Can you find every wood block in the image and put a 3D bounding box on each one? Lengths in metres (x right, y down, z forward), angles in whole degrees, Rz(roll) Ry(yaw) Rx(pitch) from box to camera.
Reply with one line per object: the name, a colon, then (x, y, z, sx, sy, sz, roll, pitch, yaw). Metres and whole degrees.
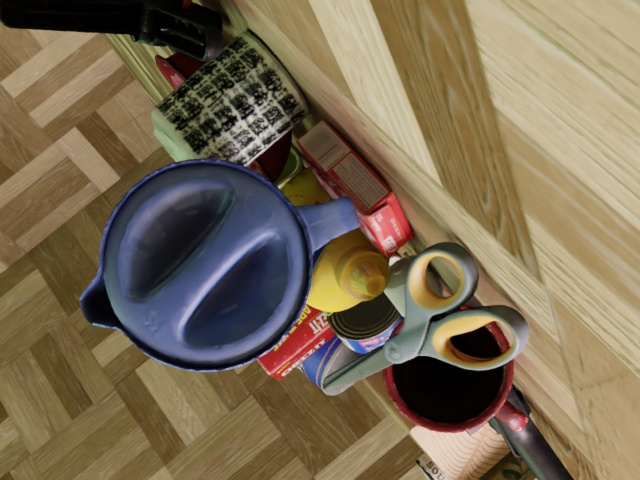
wood block: (0.121, 0.167, 1.118, 0.090, 0.091, 0.206, 51, 176, -16)

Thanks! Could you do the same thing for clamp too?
clamp: (0.162, 0.151, 0.892, 0.171, 0.039, 0.120, 53, 174, -28)
clamp: (-0.141, -0.170, 0.822, 0.164, 0.036, 0.210, 10, -164, 2)

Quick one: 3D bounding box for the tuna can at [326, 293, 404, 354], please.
tuna can: (0.051, 0.069, 1.044, 0.086, 0.086, 0.033, 47, 176, 44)

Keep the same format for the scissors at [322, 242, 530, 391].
scissors: (0.052, 0.055, 0.721, 0.202, 0.016, 0.096, -12, 104, 47)

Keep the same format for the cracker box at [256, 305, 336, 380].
cracker box: (-0.051, 0.017, 1.151, 0.214, 0.164, 0.072, 50, 178, 16)

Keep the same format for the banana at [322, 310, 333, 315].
banana: (0.012, -0.002, 0.984, 0.198, 0.069, 0.037, -115, 10, -60)

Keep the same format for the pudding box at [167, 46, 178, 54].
pudding box: (-0.131, -0.195, 1.019, 0.090, 0.039, 0.113, 49, 175, 28)

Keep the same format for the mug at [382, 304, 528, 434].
mug: (0.104, 0.101, 0.792, 0.117, 0.093, 0.081, 35, 178, 9)

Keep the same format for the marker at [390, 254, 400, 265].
marker: (0.053, 0.014, 1.002, 0.020, 0.020, 0.121, 52, 176, -16)

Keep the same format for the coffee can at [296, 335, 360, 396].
coffee can: (-0.010, 0.096, 1.222, 0.140, 0.102, 0.102, 37, 170, 25)

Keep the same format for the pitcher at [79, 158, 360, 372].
pitcher: (-0.071, 0.017, 0.774, 0.149, 0.145, 0.243, 23, 176, -4)

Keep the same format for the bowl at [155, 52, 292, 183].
bowl: (-0.075, -0.118, 0.953, 0.162, 0.055, 0.162, 48, 175, 6)

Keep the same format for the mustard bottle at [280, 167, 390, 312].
mustard bottle: (0.010, 0.006, 0.871, 0.058, 0.096, 0.192, 29, -175, -26)

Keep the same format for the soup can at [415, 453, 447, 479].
soup can: (0.169, 0.248, 1.227, 0.068, 0.102, 0.068, 51, 176, 5)

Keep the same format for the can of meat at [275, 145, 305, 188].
can of meat: (-0.059, -0.051, 1.084, 0.057, 0.102, 0.084, 50, 174, 18)

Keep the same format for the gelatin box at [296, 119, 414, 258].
gelatin box: (0.026, -0.036, 0.784, 0.089, 0.030, 0.073, 49, 176, 29)

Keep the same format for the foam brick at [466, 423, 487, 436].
foam brick: (0.127, 0.128, 0.970, 0.078, 0.053, 0.051, 53, 176, -23)
